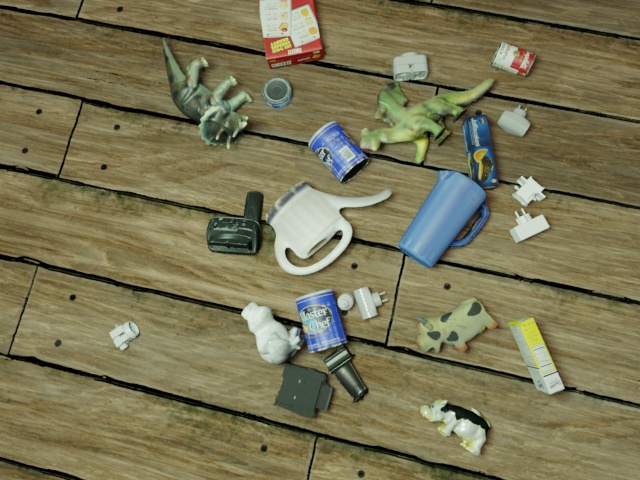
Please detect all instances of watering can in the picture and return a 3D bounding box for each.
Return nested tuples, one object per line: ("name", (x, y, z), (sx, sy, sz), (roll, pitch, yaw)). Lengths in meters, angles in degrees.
("watering can", (0.004, -0.069, 1.367), (0.349, 0.103, 0.226), (-44, 79, -6))

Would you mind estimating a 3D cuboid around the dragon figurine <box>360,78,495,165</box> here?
("dragon figurine", (0.268, -0.367, 1.426), (0.245, 0.120, 0.414), (40, 74, 18))

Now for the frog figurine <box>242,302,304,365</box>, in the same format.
("frog figurine", (-0.133, 0.235, 1.290), (0.159, 0.140, 0.121), (27, 111, -11))
